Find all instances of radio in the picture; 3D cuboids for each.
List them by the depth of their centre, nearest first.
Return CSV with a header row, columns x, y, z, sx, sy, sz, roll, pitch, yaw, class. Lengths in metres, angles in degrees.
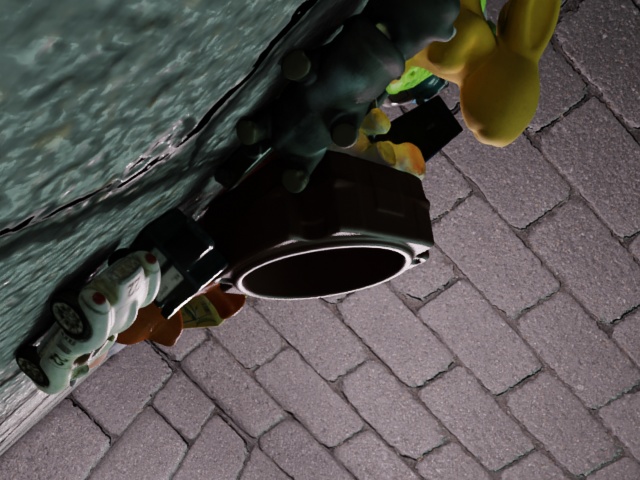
x,y,z,sx,sy,sz,roll,pitch,yaw,class
0.112,-0.125,0.781,0.131,0.073,0.229,-37,179,39,radio

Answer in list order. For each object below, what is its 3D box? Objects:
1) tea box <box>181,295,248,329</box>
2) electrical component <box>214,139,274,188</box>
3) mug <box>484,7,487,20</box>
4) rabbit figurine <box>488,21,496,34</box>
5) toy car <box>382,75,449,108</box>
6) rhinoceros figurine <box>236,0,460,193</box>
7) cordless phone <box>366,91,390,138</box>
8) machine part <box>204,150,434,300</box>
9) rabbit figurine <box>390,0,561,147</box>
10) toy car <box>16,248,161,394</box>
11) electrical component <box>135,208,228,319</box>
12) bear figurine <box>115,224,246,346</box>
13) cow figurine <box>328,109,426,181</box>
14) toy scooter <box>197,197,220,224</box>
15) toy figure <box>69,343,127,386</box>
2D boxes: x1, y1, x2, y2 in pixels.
x,y,z,sx,sy,sz,roll,pitch,yaw,class
-0.199,0.082,0.814,0.170,0.068,0.098,-8,-154,35,tea box
-0.073,-0.076,0.521,0.063,0.021,0.094,-43,-174,8,electrical component
0.184,-0.298,0.756,0.107,0.109,0.081,-28,174,-46,mug
0.212,-0.359,0.929,0.159,0.121,0.170,-35,169,17,rabbit figurine
0.129,-0.264,0.866,0.103,0.109,0.162,-33,-168,-5,toy car
0.020,-0.114,0.391,0.190,0.073,0.112,-38,-174,44,rhinoceros figurine
0.041,-0.168,0.692,0.184,0.088,0.146,-52,-171,-35,cordless phone
-0.001,-0.002,0.557,0.201,0.087,0.201,9,156,-41,machine part
0.136,-0.169,0.486,0.162,0.173,0.122,-39,-179,1,rabbit figurine
-0.195,0.072,0.453,0.202,0.056,0.073,-39,-173,40,toy car
-0.126,0.013,0.483,0.119,0.075,0.048,-43,-177,38,electrical component
-0.155,0.066,0.605,0.120,0.132,0.196,-39,-170,36,bear figurine
0.032,-0.091,0.567,0.098,0.167,0.068,-31,-134,40,cow figurine
-0.129,-0.016,0.754,0.184,0.075,0.135,-38,-172,25,toy scooter
-0.271,0.123,0.640,0.058,0.064,0.154,-5,-175,5,toy figure
